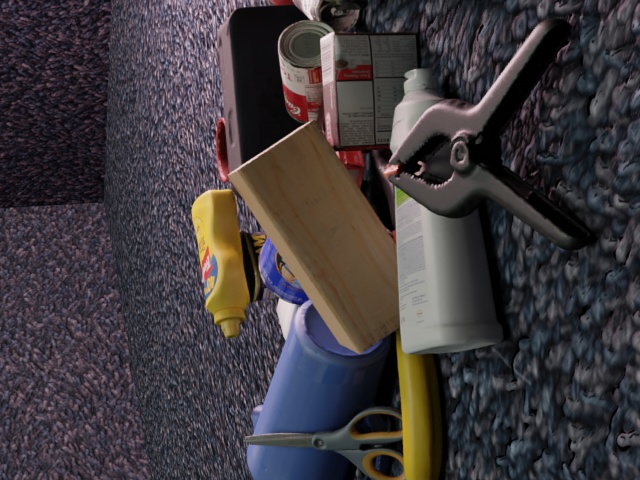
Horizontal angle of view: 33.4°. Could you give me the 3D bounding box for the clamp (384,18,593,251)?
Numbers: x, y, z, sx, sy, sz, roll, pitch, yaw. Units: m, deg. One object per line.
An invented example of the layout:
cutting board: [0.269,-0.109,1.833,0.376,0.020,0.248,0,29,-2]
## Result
clamp: [0.126,-0.058,0.821,0.210,0.036,0.164,-20,75,54]

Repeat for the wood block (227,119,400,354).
wood block: [0.008,-0.003,1.028,0.206,0.090,0.091,57,172,-6]

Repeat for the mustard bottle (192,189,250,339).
mustard bottle: [-0.128,0.037,1.410,0.096,0.058,0.191,130,133,-60]

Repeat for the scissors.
scissors: [0.017,0.229,1.137,0.202,0.016,0.096,-22,97,30]

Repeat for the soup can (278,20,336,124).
soup can: [-0.009,-0.184,1.177,0.102,0.068,0.068,83,174,-60]

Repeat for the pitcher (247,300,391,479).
pitcher: [0.009,0.186,1.200,0.145,0.149,0.243,-90,11,-49]

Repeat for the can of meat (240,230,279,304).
can of meat: [-0.059,0.033,1.428,0.057,0.083,0.102,104,156,-44]

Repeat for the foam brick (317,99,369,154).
foam brick: [0.032,-0.137,1.151,0.078,0.051,0.053,107,154,-50]

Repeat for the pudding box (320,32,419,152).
pudding box: [0.051,-0.142,1.025,0.039,0.090,0.113,-178,85,-72]

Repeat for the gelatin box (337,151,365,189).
gelatin box: [0.023,-0.075,1.121,0.089,0.030,0.073,104,162,-50]

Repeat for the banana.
banana: [0.094,0.168,1.042,0.070,0.037,0.198,-165,72,-72]

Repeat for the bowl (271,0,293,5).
bowl: [-0.039,-0.349,1.329,0.162,0.055,0.162,175,90,-73]

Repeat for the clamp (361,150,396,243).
clamp: [0.067,-0.061,1.078,0.171,0.039,0.120,-119,23,-52]

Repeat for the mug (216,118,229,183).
mug: [-0.098,-0.123,1.524,0.117,0.081,0.093,-115,27,-50]

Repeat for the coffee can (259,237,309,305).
coffee can: [-0.008,0.002,1.226,0.140,0.102,0.103,117,145,-60]

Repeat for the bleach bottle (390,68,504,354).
bleach bottle: [0.102,-0.029,0.934,0.103,0.068,0.251,150,117,-67]
